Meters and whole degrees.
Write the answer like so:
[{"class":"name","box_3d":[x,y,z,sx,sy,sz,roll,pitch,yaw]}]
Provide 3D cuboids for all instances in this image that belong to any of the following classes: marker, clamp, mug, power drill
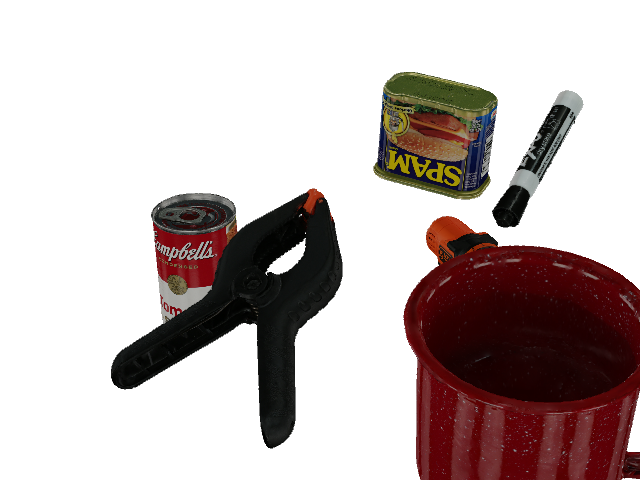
[{"class":"marker","box_3d":[0.147,-0.055,0.722,0.020,0.121,0.020,25,-30,15]},{"class":"clamp","box_3d":[-0.031,0.043,0.635,0.120,0.171,0.039,28,-25,26]},{"class":"mug","box_3d":[0.090,0.063,0.408,0.117,0.081,0.093,6,37,12]},{"class":"power drill","box_3d":[0.167,0.084,1.125,0.057,0.188,0.184,-9,24,-14]}]

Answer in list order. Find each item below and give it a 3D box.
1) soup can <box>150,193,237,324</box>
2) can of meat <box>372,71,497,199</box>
[{"class":"soup can","box_3d":[-0.101,0.021,0.876,0.068,0.102,0.068,0,29,0]},{"class":"can of meat","box_3d":[0.100,-0.093,0.929,0.102,0.084,0.057,17,35,21]}]
